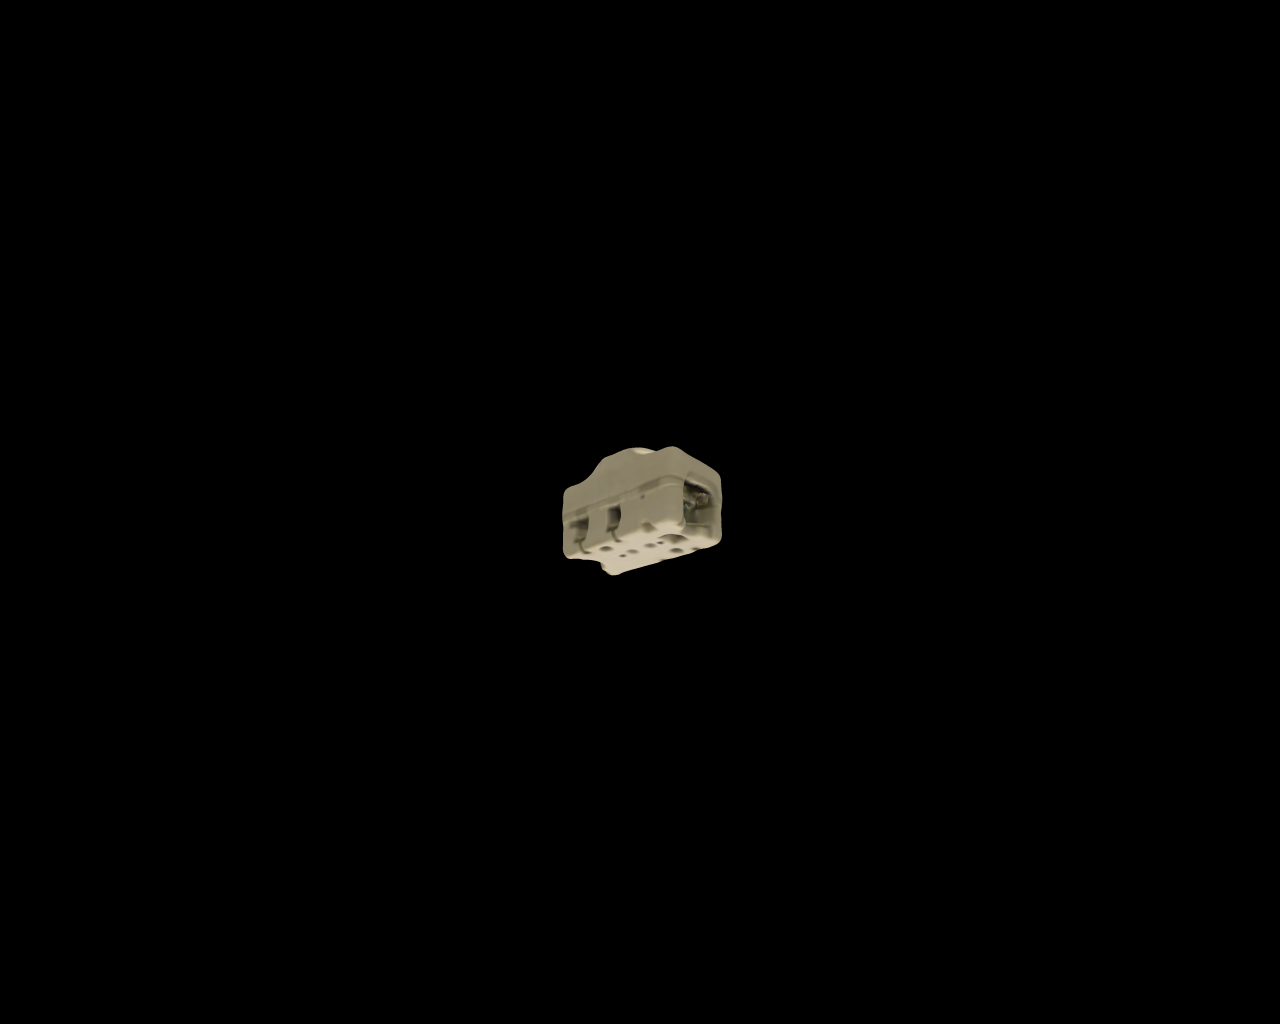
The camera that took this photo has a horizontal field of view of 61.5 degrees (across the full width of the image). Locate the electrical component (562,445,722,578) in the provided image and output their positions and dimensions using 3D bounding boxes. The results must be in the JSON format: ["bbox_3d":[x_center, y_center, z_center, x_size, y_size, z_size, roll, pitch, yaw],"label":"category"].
[{"bbox_3d":[0.001,-0.003,0.650,0.089,0.056,0.050,-20,-32,36],"label":"electrical component"}]
